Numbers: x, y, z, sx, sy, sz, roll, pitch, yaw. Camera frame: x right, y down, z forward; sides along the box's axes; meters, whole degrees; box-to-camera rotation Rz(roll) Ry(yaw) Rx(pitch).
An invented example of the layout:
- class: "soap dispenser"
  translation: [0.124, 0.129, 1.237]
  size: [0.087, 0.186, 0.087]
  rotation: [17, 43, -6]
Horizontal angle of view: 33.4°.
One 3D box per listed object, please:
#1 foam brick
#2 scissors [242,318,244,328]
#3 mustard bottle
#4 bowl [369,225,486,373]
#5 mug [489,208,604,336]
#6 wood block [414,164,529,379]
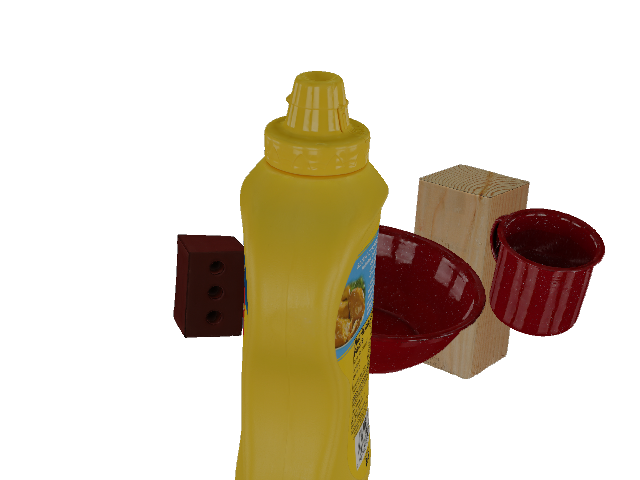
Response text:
- class: "foam brick"
  translation: [-0.096, 0.038, 0.922]
  size: [0.053, 0.078, 0.051]
  rotation: [0, 15, -18]
- class: "scissors"
  translation: [-0.047, 0.075, 1.198]
  size: [0.201, 0.016, 0.096]
  rotation: [4, 25, -7]
- class: "mustard bottle"
  translation: [-0.004, 0.025, 0.441]
  size: [0.058, 0.192, 0.096]
  rotation: [8, 25, 11]
- class: "bowl"
  translation: [0.035, 0.047, 0.769]
  size: [0.162, 0.055, 0.162]
  rotation: [6, 28, -4]
- class: "mug"
  translation: [0.189, 0.024, 0.953]
  size: [0.093, 0.081, 0.117]
  rotation: [-16, 41, -28]
- class: "wood block"
  translation: [0.158, 0.032, 1.166]
  size: [0.090, 0.206, 0.090]
  rotation: [18, 24, 35]
